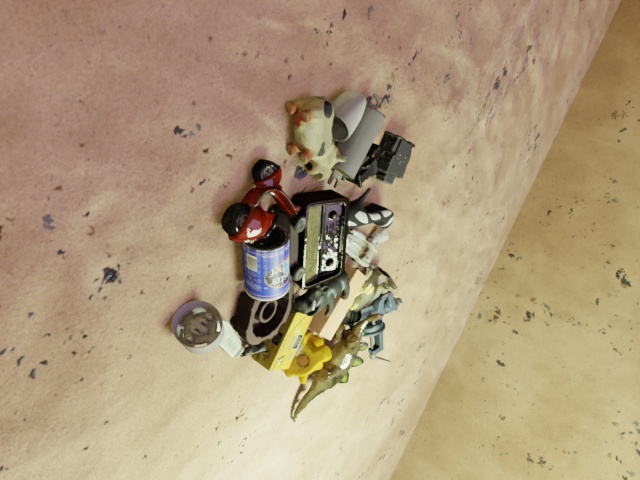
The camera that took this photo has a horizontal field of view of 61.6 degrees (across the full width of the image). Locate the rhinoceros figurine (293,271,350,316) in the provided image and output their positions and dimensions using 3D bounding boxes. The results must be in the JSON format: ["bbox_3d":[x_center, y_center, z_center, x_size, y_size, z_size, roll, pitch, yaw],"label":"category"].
[{"bbox_3d":[0.009,0.138,1.390,0.190,0.073,0.112,-32,145,-40],"label":"rhinoceros figurine"}]

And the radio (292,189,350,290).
[{"bbox_3d":[-0.003,-0.004,1.297,0.131,0.073,0.229,-14,123,-31],"label":"radio"}]

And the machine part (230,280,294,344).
[{"bbox_3d":[-0.135,0.162,1.290,0.179,0.056,0.179,-38,142,-38],"label":"machine part"}]

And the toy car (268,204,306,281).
[{"bbox_3d":[-0.073,0.003,1.224,0.053,0.089,0.201,-32,137,-41],"label":"toy car"}]

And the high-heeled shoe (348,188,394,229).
[{"bbox_3d":[0.128,-0.047,1.510,0.145,0.086,0.248,-54,145,-9],"label":"high-heeled shoe"}]

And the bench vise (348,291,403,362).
[{"bbox_3d":[0.187,0.284,1.805,0.223,0.129,0.240,-22,114,-39],"label":"bench vise"}]

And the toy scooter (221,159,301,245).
[{"bbox_3d":[-0.110,-0.061,1.100,0.135,0.075,0.184,37,76,-35],"label":"toy scooter"}]

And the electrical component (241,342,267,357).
[{"bbox_3d":[-0.168,0.270,1.322,0.063,0.021,0.094,-11,169,-26],"label":"electrical component"}]

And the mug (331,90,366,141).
[{"bbox_3d":[0.059,-0.279,1.216,0.107,0.081,0.109,-53,159,-24],"label":"mug"}]

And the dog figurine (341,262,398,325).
[{"bbox_3d":[0.137,0.176,1.706,0.190,0.121,0.172,-51,157,17],"label":"dog figurine"}]

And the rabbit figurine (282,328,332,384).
[{"bbox_3d":[-0.034,0.328,1.527,0.162,0.122,0.173,-63,172,11],"label":"rabbit figurine"}]

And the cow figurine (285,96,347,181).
[{"bbox_3d":[-0.005,-0.216,1.157,0.127,0.086,0.194,-29,136,-30],"label":"cow figurine"}]

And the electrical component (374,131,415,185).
[{"bbox_3d":[0.202,-0.224,1.500,0.115,0.058,0.134,5,109,-56],"label":"electrical component"}]

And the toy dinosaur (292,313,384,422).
[{"bbox_3d":[0.038,0.397,1.670,0.471,0.105,0.198,-47,146,8],"label":"toy dinosaur"}]

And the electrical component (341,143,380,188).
[{"bbox_3d":[0.108,-0.194,1.364,0.119,0.075,0.047,-49,147,-28],"label":"electrical component"}]

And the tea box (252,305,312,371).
[{"bbox_3d":[-0.096,0.251,1.409,0.098,0.068,0.169,15,100,-60],"label":"tea box"}]

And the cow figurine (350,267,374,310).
[{"bbox_3d":[0.072,0.162,1.592,0.167,0.098,0.068,-44,156,5],"label":"cow figurine"}]

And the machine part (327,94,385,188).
[{"bbox_3d":[0.085,-0.235,1.290,0.243,0.079,0.079,-62,150,-2],"label":"machine part"}]

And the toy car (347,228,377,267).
[{"bbox_3d":[0.111,0.023,1.558,0.073,0.056,0.201,-60,151,-4],"label":"toy car"}]
